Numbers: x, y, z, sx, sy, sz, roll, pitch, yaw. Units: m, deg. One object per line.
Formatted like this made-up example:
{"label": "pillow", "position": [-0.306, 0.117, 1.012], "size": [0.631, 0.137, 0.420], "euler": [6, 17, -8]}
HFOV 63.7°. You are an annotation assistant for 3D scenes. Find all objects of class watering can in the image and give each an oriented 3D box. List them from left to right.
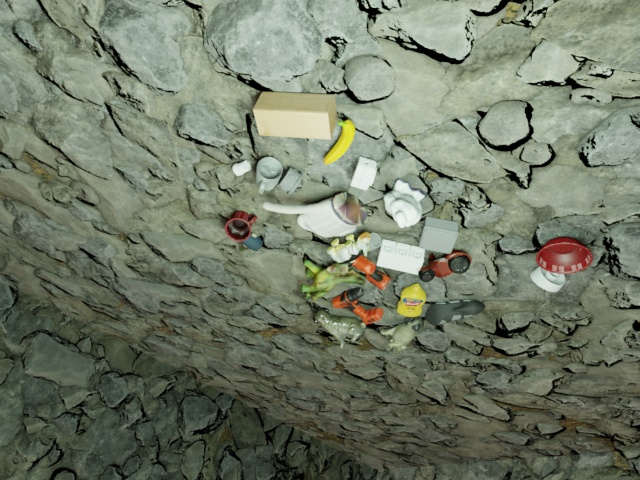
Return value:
{"label": "watering can", "position": [0.005, -0.084, 1.666], "size": [0.345, 0.106, 0.222], "euler": [21, 148, -39]}

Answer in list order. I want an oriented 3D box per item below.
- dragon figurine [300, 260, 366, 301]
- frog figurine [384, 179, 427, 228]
{"label": "dragon figurine", "position": [0.056, 0.170, 2.008], "size": [0.243, 0.124, 0.403], "euler": [1, 158, 10]}
{"label": "frog figurine", "position": [0.249, -0.089, 1.551], "size": [0.121, 0.163, 0.135], "euler": [-19, 131, 39]}
